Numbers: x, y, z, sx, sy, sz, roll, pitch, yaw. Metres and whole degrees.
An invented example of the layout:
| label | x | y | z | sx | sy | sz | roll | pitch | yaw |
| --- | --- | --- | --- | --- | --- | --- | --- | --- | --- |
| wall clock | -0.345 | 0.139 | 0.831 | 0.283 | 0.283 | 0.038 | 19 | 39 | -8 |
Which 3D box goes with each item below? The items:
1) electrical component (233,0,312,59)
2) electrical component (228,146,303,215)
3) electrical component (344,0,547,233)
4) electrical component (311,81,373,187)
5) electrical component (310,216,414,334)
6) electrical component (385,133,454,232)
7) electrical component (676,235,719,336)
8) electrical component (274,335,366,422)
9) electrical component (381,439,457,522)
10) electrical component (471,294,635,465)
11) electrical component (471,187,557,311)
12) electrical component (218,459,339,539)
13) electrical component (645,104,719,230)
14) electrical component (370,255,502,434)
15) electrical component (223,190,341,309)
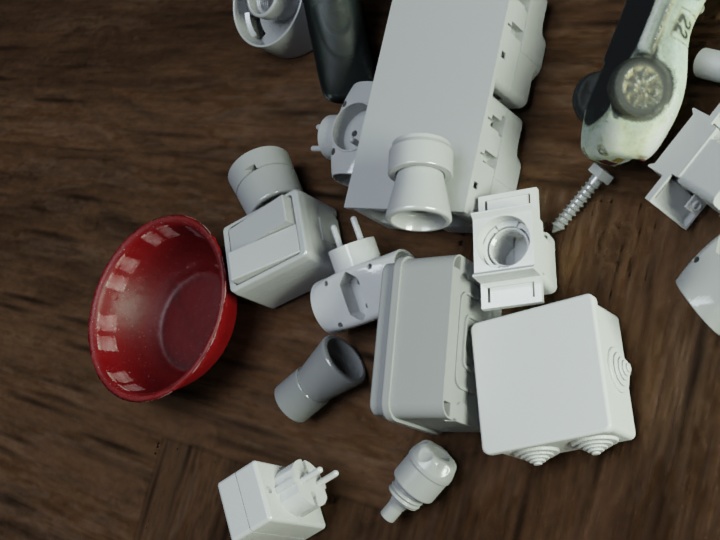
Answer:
| label | x | y | z | sx | sy | sz | roll | pitch | yaw |
| --- | --- | --- | --- | --- | --- | --- | --- | --- | --- |
| electrical component | -0.063 | -0.238 | 0.952 | 0.099 | 0.064 | 0.099 | -3 | 86 | 42 |
| electrical component | -0.076 | -0.067 | 0.892 | 0.055 | 0.055 | 0.047 | -39 | 58 | 20 |
| electrical component | 0.067 | -0.124 | 0.799 | 0.105 | 0.060 | 0.186 | 5 | 77 | 38 |
| electrical component | -0.007 | -0.106 | 0.859 | 0.079 | 0.044 | 0.077 | 5 | 77 | 38 |
| electrical component | 0.000 | 0.000 | 0.807 | 0.077 | 0.043 | 0.079 | -22 | 86 | 30 |
| electrical component | 0.041 | -0.059 | 0.725 | 0.045 | 0.045 | 0.055 | -10 | 68 | 35 |
| electrical component | 0.239 | 0.012 | 0.629 | 0.077 | 0.043 | 0.079 | -41 | 49 | 19 |
| electrical component | -0.033 | 0.085 | 0.814 | 0.065 | 0.044 | 0.044 | -41 | 54 | 25 |
| electrical component | 0.037 | 0.149 | 0.742 | 0.061 | 0.035 | 0.035 | -52 | 51 | 14 |
| electrical component | 0.125 | 0.072 | 0.693 | 0.100 | 0.048 | 0.099 | -18 | 64 | 32 |
| electrical component | 0.106 | -0.010 | 0.726 | 0.042 | 0.064 | 0.081 | -9 | 68 | 26 |
| electrical component | -0.050 | 0.163 | 0.782 | 0.077 | 0.066 | 0.047 | -35 | 56 | 23 |
| electrical component | 0.221 | -0.061 | 0.661 | 0.081 | 0.042 | 0.063 | -54 | 33 | 10 |
| electrical component | 0.053 | 0.052 | 0.736 | 0.057 | 0.078 | 0.113 | -5 | 71 | 33 |
| electrical component | -0.068 | -0.014 | 0.862 | 0.096 | 0.061 | 0.061 | -26 | 60 | 28 |
